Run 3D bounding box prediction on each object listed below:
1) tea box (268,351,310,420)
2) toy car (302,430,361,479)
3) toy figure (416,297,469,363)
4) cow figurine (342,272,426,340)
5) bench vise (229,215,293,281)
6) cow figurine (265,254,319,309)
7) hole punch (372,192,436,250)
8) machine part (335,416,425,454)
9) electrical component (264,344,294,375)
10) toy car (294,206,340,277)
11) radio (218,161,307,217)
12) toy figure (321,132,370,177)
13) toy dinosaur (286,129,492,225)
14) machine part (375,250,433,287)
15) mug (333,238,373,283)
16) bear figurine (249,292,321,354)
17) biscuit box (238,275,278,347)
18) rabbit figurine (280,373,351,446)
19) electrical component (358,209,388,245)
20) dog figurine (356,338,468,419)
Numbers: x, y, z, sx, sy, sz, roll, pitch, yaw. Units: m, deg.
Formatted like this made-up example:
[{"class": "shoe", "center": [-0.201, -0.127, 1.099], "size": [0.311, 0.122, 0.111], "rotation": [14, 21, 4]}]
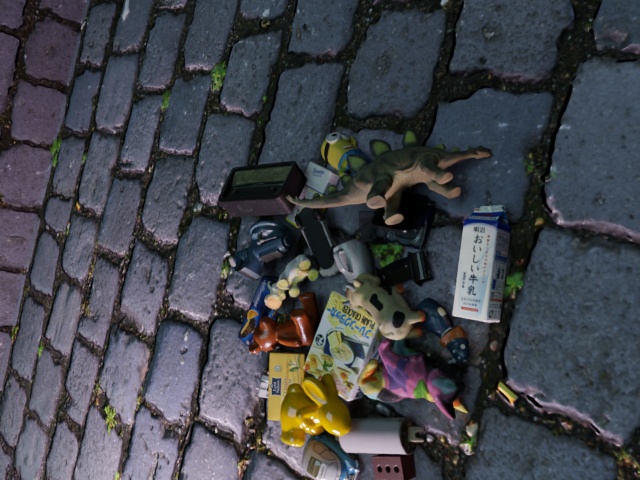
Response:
[{"class": "tea box", "center": [-0.078, 0.373, 1.380], "size": [0.098, 0.068, 0.169], "rotation": [-2, 82, 14]}, {"class": "toy car", "center": [0.011, 0.530, 1.277], "size": [0.162, 0.103, 0.109], "rotation": [23, 99, 42]}, {"class": "toy figure", "center": [0.268, 0.191, 1.143], "size": [0.058, 0.064, 0.155], "rotation": [-33, 61, -11]}, {"class": "cow figurine", "center": [0.133, 0.144, 1.194], "size": [0.195, 0.127, 0.085], "rotation": [-125, 34, -47]}, {"class": "bench vise", "center": [-0.161, -0.010, 1.511], "size": [0.224, 0.128, 0.241], "rotation": [-31, 43, 43]}, {"class": "cow figurine", "center": [-0.084, 0.105, 1.421], "size": [0.167, 0.068, 0.098], "rotation": [-41, 23, 5]}, {"class": "hole punch", "center": [0.198, -0.046, 1.237], "size": [0.142, 0.092, 0.116], "rotation": [14, 63, 44]}, {"class": "machine part", "center": [0.129, 0.439, 1.207], "size": [0.243, 0.079, 0.079], "rotation": [-16, 73, 37]}, {"class": "electrical component", "center": [-0.110, 0.326, 1.451], "size": [0.078, 0.045, 0.102], "rotation": [3, 85, 42]}, {"class": "toy car", "center": [-0.003, -0.004, 1.380], "size": [0.073, 0.056, 0.201], "rotation": [-25, 82, 19]}, {"class": "radio", "center": [-0.160, -0.135, 1.452], "size": [0.230, 0.073, 0.131], "rotation": [-1, 54, 34]}, {"class": "toy figure", "center": [0.068, -0.202, 1.366], "size": [0.089, 0.082, 0.180], "rotation": [-52, 57, 23]}, {"class": "toy dinosaur", "center": [0.144, -0.134, 1.204], "size": [0.472, 0.104, 0.199], "rotation": [-18, 47, 10]}, {"class": "machine part", "center": [0.193, 0.073, 1.241], "size": [0.139, 0.039, 0.084], "rotation": [-18, 77, 36]}, {"class": "mug", "center": [0.082, 0.057, 1.299], "size": [0.081, 0.109, 0.107], "rotation": [-28, 78, 30]}, {"class": "bear figurine", "center": [-0.098, 0.220, 1.390], "size": [0.196, 0.120, 0.131], "rotation": [-6, 114, 21]}, {"class": "biscuit box", "center": [-0.159, 0.200, 1.503], "size": [0.063, 0.059, 0.202], "rotation": [31, 103, 40]}, {"class": "rabbit figurine", "center": [0.002, 0.391, 1.237], "size": [0.173, 0.122, 0.162], "rotation": [-3, 83, 43]}, {"class": "electrical component", "center": [0.131, -0.049, 1.290], "size": [0.048, 0.075, 0.119], "rotation": [-2, 86, 40]}, {"class": "dog figurine", "center": [0.205, 0.313, 1.147], "size": [0.219, 0.108, 0.191], "rotation": [40, 108, 34]}]
